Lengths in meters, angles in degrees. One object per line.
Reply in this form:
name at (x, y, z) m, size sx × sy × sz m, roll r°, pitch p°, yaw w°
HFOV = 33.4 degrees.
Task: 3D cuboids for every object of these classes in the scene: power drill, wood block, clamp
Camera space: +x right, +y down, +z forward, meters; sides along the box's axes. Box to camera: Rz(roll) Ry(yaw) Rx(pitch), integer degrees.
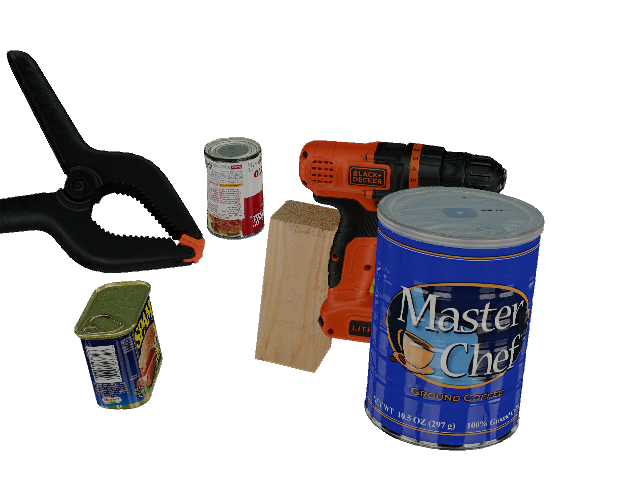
power drill at (0.070, 0.002, 0.972) m, size 0.184 × 0.188 × 0.057 m, roll 6°, pitch 19°, yaw 13°
wood block at (-0.026, 0.061, 1.454) m, size 0.090 × 0.206 × 0.090 m, roll 12°, pitch 21°, yaw 11°
clamp at (-0.180, -0.045, 0.793) m, size 0.210 × 0.164 × 0.036 m, roll 19°, pitch -20°, yaw -3°

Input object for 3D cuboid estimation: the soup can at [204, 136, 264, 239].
soup can at (-0.101, -0.062, 1.242) m, size 0.068 × 0.102 × 0.068 m, roll 0°, pitch 28°, yaw 0°

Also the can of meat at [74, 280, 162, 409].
can of meat at (-0.187, 0.099, 1.008) m, size 0.057 × 0.084 × 0.102 m, roll -5°, pitch 25°, yaw 6°

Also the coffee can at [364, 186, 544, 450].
coffee can at (0.083, 0.047, 0.681) m, size 0.103 × 0.140 × 0.103 m, roll 2°, pitch 20°, yaw -1°

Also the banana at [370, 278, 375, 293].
banana at (0.088, 0.059, 1.172) m, size 0.069 × 0.037 × 0.198 m, roll 4°, pitch 20°, yaw -36°
